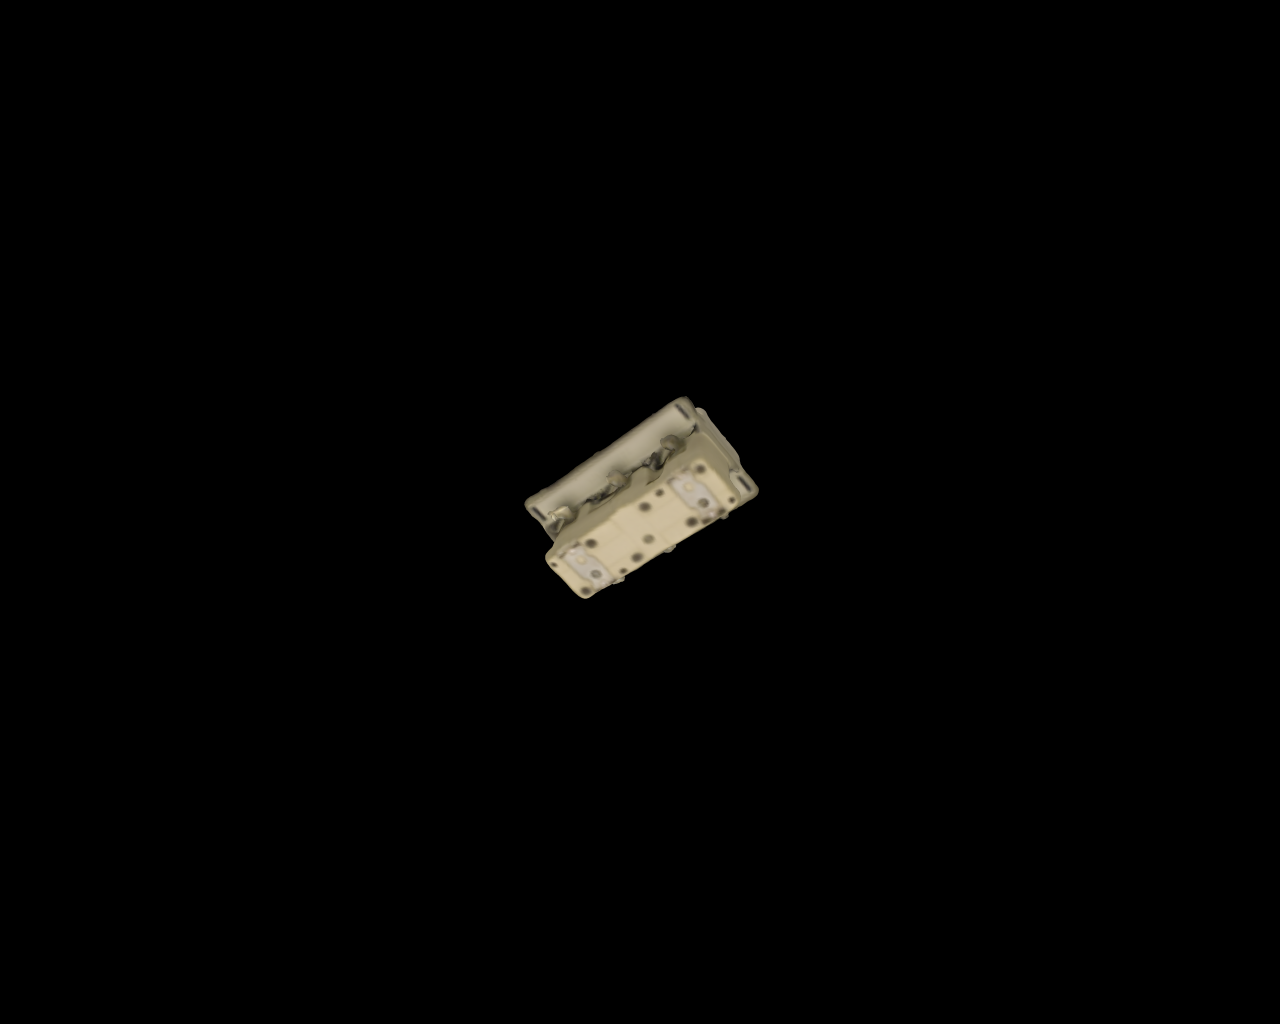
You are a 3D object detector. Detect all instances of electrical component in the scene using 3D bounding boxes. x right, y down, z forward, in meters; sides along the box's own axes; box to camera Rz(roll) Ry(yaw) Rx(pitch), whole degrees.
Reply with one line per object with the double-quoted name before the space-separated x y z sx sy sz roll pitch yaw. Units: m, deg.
"electrical component" 0.001 -0.003 0.650 0.121 0.078 0.063 -32 26 18
